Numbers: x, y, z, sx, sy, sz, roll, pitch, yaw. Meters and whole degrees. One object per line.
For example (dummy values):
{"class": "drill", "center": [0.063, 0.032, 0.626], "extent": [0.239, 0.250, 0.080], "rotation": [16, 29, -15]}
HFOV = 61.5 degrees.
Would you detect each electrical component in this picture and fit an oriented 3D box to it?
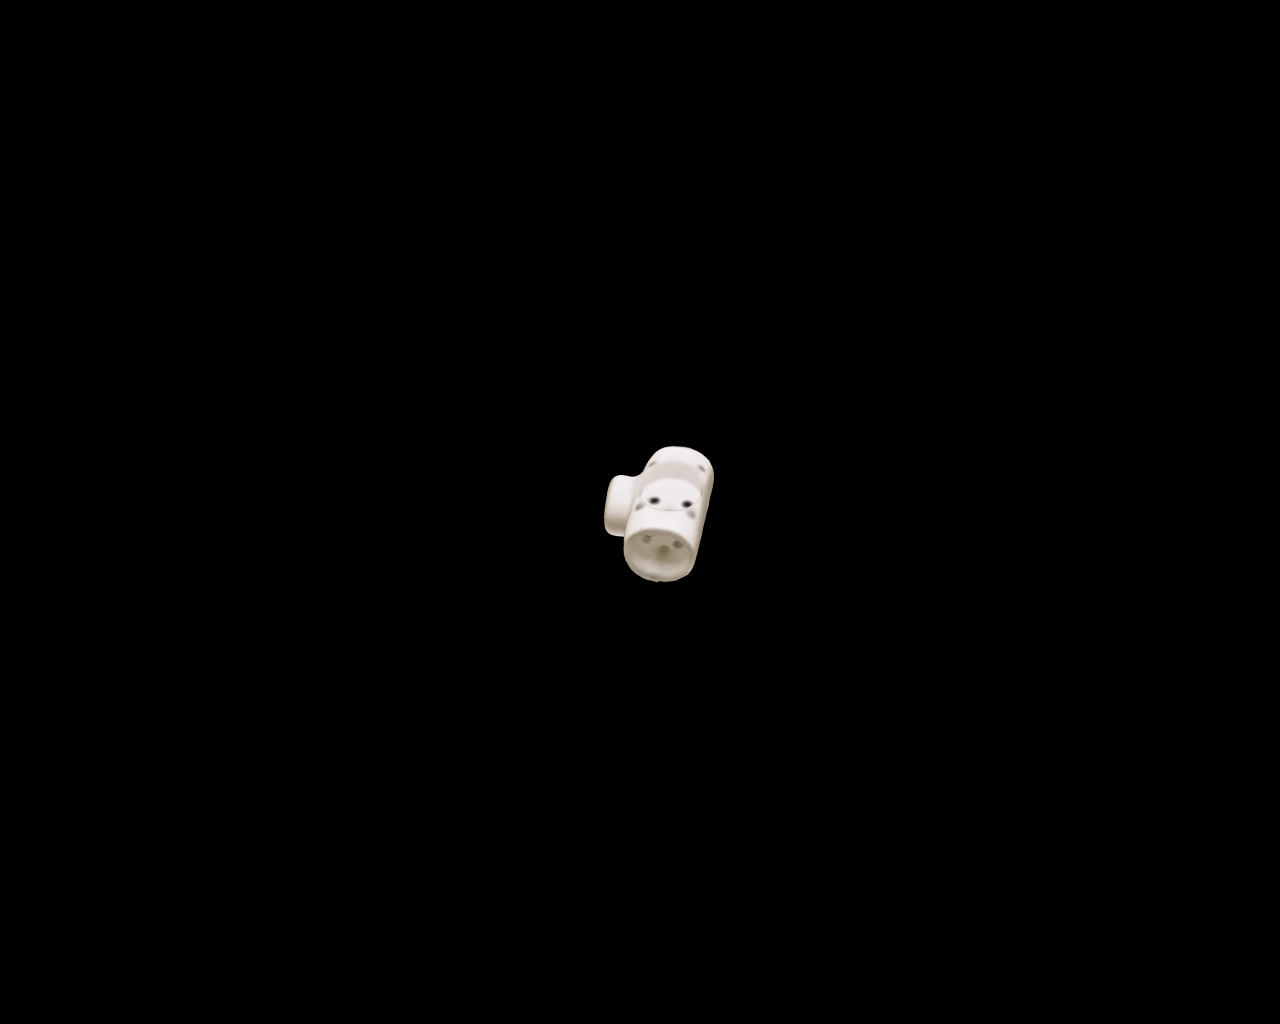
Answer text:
{"class": "electrical component", "center": [0.001, -0.003, 0.650], "extent": [0.079, 0.044, 0.077], "rotation": [8, 44, 8]}
